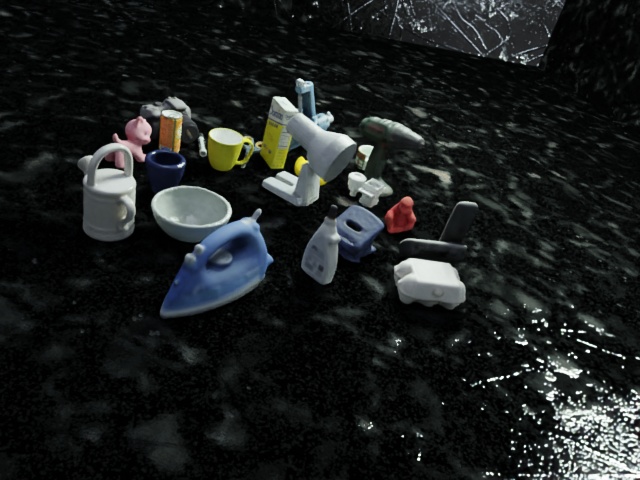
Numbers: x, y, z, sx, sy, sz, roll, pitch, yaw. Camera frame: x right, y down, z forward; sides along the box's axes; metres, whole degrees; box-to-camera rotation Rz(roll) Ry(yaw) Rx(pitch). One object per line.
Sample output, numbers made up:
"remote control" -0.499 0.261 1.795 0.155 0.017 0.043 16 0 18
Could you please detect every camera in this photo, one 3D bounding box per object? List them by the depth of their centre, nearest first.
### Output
"camera" -0.405 -0.327 1.578 0.144 0.101 0.136 -14 42 -38

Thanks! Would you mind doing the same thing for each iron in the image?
"iron" -0.193 0.037 1.067 0.118 0.141 0.259 29 35 21

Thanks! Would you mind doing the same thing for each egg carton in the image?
"egg carton" 0.233 0.095 1.223 0.150 0.069 0.107 8 33 -12

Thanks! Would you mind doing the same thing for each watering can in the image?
"watering can" -0.425 -0.106 1.141 0.172 0.194 0.101 22 33 11

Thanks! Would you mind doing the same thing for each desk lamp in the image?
"desk lamp" -0.027 -0.193 1.424 0.202 0.213 0.118 29 35 21

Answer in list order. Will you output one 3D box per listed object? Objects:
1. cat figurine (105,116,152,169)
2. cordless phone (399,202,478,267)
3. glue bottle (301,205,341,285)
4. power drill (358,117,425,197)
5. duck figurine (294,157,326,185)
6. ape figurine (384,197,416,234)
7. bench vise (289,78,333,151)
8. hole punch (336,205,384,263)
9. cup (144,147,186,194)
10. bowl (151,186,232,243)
"cat figurine" -0.468 -0.253 1.422 0.067 0.118 0.128 27 34 19
"cordless phone" 0.271 -0.016 1.302 0.148 0.185 0.094 5 33 -15
"glue bottle" 0.011 0.004 1.173 0.037 0.173 0.078 -19 45 -42
"power drill" 0.181 -0.231 1.573 0.076 0.208 0.228 -12 41 -36
"duck figurine" -0.019 -0.209 1.571 0.104 0.086 0.078 33 36 26
"ape figurine" 0.207 -0.067 1.440 0.077 0.092 0.076 19 32 6
"bench vise" -0.045 -0.377 1.693 0.121 0.220 0.208 26 34 18
"hole punch" 0.079 -0.016 1.309 0.108 0.091 0.101 35 37 29
"cup" -0.364 -0.157 1.338 0.092 0.095 0.117 2 34 -19
"bowl" -0.275 -0.044 1.220 0.167 0.075 0.167 11 32 -7
